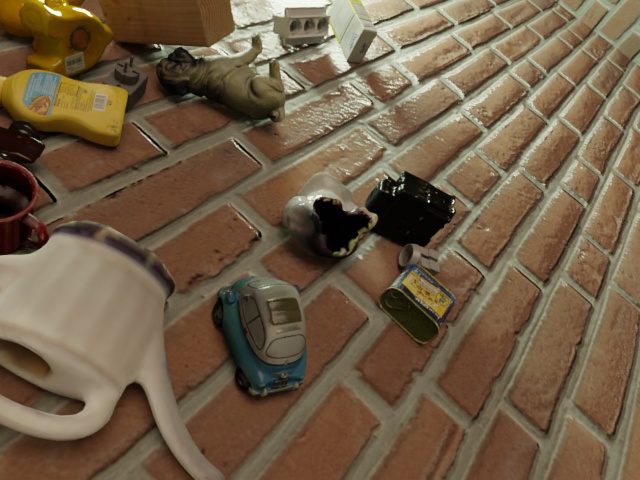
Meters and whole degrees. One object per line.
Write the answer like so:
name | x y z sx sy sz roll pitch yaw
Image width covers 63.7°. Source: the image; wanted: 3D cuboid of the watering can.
watering can | -0.227 0.114 0.561 0.345 0.102 0.230 34 44 -18

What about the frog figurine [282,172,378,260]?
frog figurine | 0.003 -0.042 0.826 0.138 0.121 0.161 -5 21 -22
